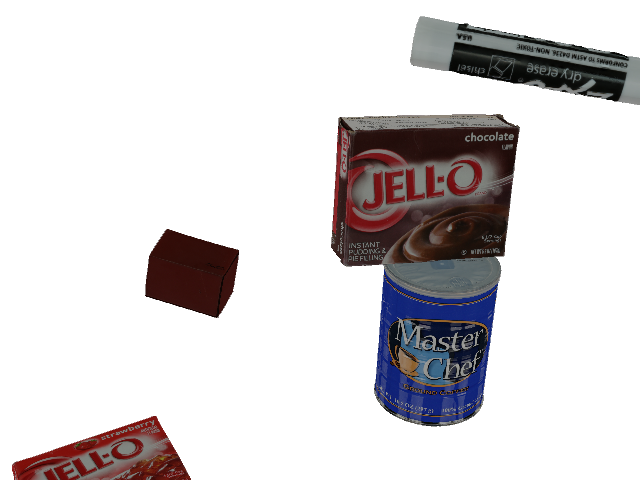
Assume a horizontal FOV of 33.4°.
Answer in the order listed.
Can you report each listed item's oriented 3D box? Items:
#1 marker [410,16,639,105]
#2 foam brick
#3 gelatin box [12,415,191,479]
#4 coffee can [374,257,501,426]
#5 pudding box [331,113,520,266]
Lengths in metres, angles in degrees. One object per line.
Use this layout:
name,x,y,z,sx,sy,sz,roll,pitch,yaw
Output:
marker,0.094,-0.064,0.400,0.121,0.020,0.020,12,1,7
foam brick,-0.126,0.032,1.043,0.078,0.051,0.053,17,34,7
gelatin box,-0.122,0.140,0.600,0.089,0.030,0.073,-15,28,-20
coffee can,0.104,0.080,0.963,0.103,0.140,0.103,2,28,-1
pudding box,0.065,-0.034,0.683,0.113,0.090,0.039,-4,25,-15
